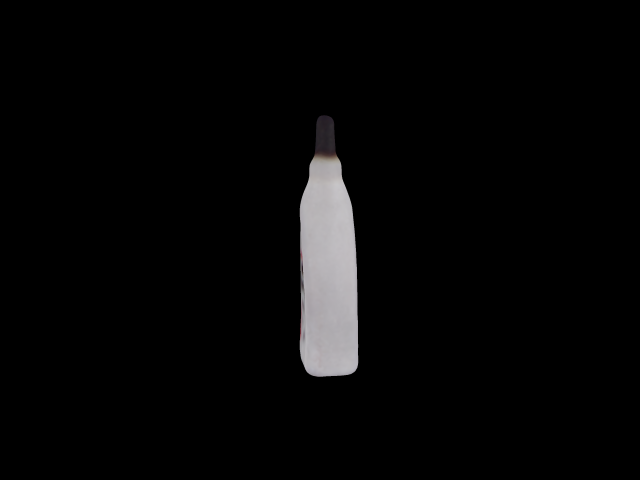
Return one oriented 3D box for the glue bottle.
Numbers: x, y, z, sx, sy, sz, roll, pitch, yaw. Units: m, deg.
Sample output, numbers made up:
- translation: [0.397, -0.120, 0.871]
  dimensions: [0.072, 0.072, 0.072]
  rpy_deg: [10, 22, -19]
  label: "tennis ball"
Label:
- translation: [0.004, 0.001, 0.400]
  dimensions: [0.037, 0.173, 0.078]
  rpy_deg: [-1, 7, -9]
  label: "glue bottle"
